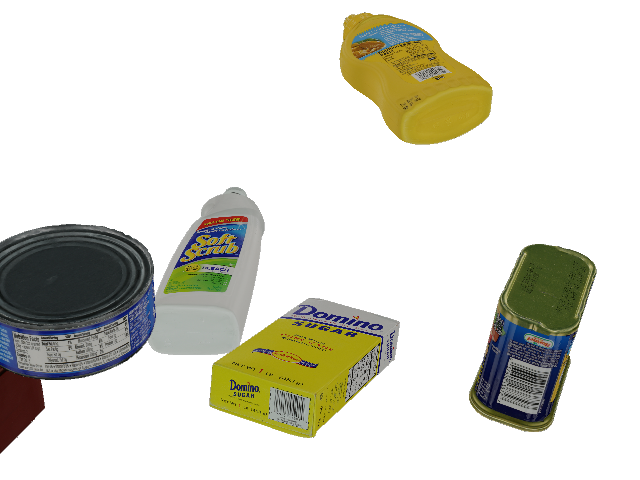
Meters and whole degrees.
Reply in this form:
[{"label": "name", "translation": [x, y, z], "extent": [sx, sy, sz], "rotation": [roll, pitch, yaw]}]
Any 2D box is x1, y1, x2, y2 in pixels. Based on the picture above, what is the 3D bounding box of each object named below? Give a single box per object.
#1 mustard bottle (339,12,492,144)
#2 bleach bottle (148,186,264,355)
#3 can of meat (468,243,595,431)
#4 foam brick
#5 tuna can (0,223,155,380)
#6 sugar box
[{"label": "mustard bottle", "translation": [0.072, -0.164, 1.005], "extent": [0.096, 0.058, 0.192], "rotation": [-20, 44, -18]}, {"label": "bleach bottle", "translation": [-0.118, 0.020, 1.167], "extent": [0.102, 0.068, 0.250], "rotation": [0, 35, 5]}, {"label": "can of meat", "translation": [0.142, 0.061, 0.709], "extent": [0.057, 0.084, 0.102], "rotation": [18, 35, 14]}, {"label": "foam brick", "translation": [-0.223, 0.104, 0.684], "extent": [0.053, 0.051, 0.078], "rotation": [6, 29, 22]}, {"label": "tuna can", "translation": [-0.122, 0.028, 0.513], "extent": [0.086, 0.034, 0.086], "rotation": [1, 33, -1]}, {"label": "sugar box", "translation": [-0.008, 0.100, 0.893], "extent": [0.093, 0.048, 0.176], "rotation": [14, 23, 21]}]
